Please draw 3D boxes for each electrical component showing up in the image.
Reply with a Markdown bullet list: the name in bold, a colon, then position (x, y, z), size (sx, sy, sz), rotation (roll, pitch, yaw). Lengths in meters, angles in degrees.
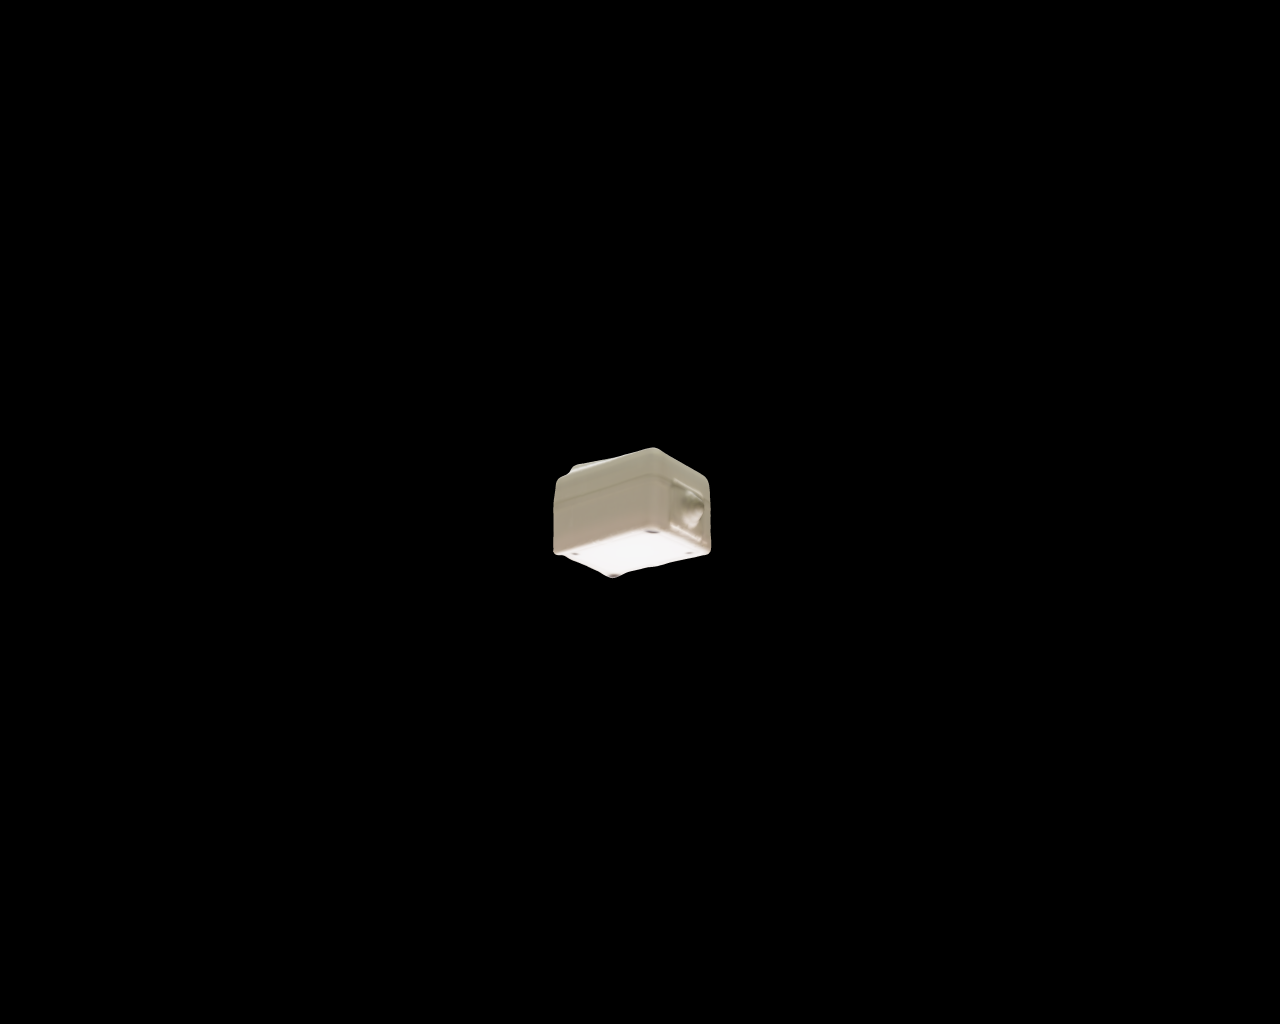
- **electrical component**: position (0.001, -0.003, 0.650), size (0.096, 0.061, 0.061), rotation (-16, -27, 34)
